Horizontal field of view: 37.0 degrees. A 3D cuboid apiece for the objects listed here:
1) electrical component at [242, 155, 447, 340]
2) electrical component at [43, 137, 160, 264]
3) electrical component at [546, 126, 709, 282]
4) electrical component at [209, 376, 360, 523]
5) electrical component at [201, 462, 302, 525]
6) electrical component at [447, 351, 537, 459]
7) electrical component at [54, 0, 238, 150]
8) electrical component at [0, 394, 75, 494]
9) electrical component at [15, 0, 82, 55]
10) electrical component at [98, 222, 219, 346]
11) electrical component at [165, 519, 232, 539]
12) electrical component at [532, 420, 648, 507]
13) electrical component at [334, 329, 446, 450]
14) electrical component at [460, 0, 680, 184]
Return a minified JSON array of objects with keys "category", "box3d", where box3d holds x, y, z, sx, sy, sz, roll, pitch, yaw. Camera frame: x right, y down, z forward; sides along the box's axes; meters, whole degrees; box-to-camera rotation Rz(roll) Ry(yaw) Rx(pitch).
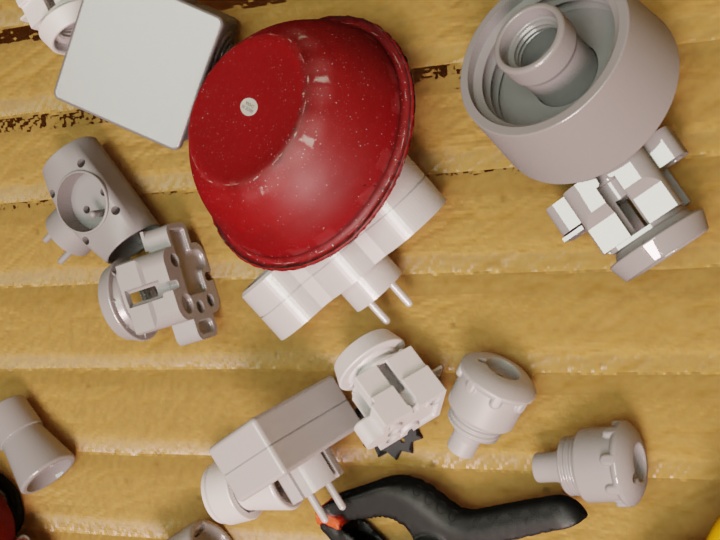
[{"category":"electrical component","box3d":[0.000,0.000,0.651,0.138,0.052,0.073,-40,96,23]},{"category":"electrical component","box3d":[-0.187,-0.036,0.731,0.079,0.044,0.077,-41,81,23]},{"category":"electrical component","box3d":[0.149,-0.031,0.579,0.078,0.058,0.057,-37,79,23]},{"category":"electrical component","box3d":[-0.035,0.119,0.662,0.047,0.083,0.075,-37,82,36]},{"category":"electrical component","box3d":[-0.070,0.140,0.705,0.055,0.045,0.045,-20,89,25]},{"category":"electrical component","box3d":[0.072,0.083,0.636,0.048,0.048,0.062,32,115,17]},{"category":"electrical component","box3d":[-0.133,-0.135,0.682,0.100,0.048,0.099,24,107,3]},{"category":"electrical component","box3d":[-0.244,0.124,0.782,0.044,0.044,0.065,-46,74,22]},{"category":"electrical component","box3d":[-0.197,-0.178,0.717,0.066,0.048,0.055,-33,76,24]},{"category":"electrical component","box3d":[-0.134,0.014,0.709,0.057,0.058,0.078,-17,90,22]},{"category":"electrical component","box3d":[-0.114,0.202,0.728,0.047,0.055,0.055,-38,82,20]},{"category":"electrical component","box3d":[0.130,0.111,0.615,0.062,0.048,0.048,-10,93,31]},{"category":"electrical component","box3d":[0.017,0.069,0.651,0.055,0.066,0.048,53,159,24]},{"category":"electrical component","box3d":[0.103,-0.106,0.560,0.108,0.060,0.108,-20,56,34]}]
